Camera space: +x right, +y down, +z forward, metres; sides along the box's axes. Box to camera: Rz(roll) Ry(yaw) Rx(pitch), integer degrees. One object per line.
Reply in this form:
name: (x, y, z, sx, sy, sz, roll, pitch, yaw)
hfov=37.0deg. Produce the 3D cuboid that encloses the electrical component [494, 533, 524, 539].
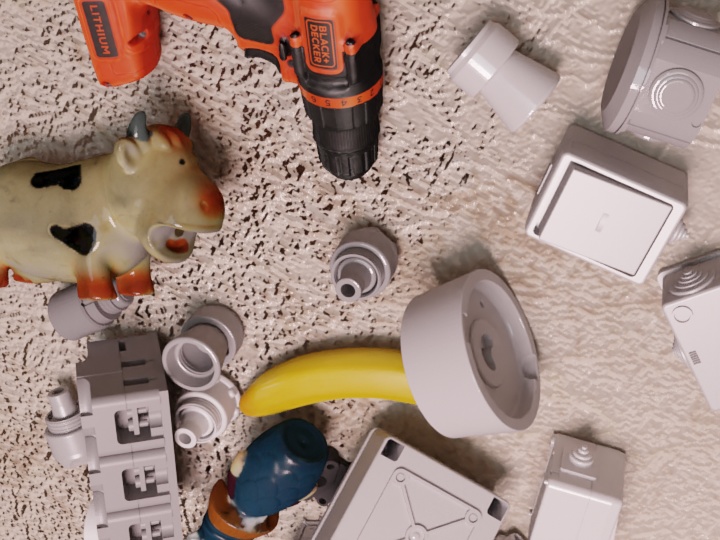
electrical component: (0.109, 0.260, 0.792, 0.078, 0.113, 0.057, 45, 120, -8)

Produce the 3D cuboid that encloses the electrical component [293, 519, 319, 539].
electrical component: (-0.018, 0.240, 0.849, 0.096, 0.061, 0.061, -3, 115, 17)

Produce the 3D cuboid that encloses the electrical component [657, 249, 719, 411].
electrical component: (0.245, 0.033, 0.675, 0.100, 0.048, 0.099, -22, 108, 25)

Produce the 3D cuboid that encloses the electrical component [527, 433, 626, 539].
electrical component: (0.156, 0.165, 0.760, 0.061, 0.061, 0.096, 15, 119, 9)

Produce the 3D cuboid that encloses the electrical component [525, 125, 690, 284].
electrical component: (0.157, -0.036, 0.659, 0.096, 0.061, 0.061, 24, 120, 4)

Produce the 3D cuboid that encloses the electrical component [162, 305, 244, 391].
electrical component: (-0.114, 0.056, 0.789, 0.045, 0.055, 0.045, 7, 118, 13)

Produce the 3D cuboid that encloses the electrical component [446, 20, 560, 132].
electrical component: (0.086, -0.117, 0.649, 0.055, 0.045, 0.045, 40, 120, -5)

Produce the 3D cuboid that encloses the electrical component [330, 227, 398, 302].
electrical component: (0.000, 0.000, 0.723, 0.043, 0.062, 0.043, 7, 117, 13)

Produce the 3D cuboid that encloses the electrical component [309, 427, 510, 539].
electrical component: (0.033, 0.186, 0.774, 0.109, 0.056, 0.108, 31, 82, -9)

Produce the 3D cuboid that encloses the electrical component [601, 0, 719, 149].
electrical component: (0.171, -0.111, 0.608, 0.051, 0.080, 0.080, 18, 119, 2)

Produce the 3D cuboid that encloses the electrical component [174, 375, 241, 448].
electrical component: (-0.120, 0.110, 0.814, 0.048, 0.062, 0.048, 7, 118, 13)

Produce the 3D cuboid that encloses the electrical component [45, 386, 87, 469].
electrical component: (-0.233, 0.124, 0.865, 0.043, 0.043, 0.062, -7, 112, 19)

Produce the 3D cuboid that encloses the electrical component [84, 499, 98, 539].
electrical component: (-0.196, 0.213, 0.893, 0.047, 0.055, 0.055, 2, 116, 12)

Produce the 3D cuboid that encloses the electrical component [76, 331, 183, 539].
electrical component: (-0.175, 0.136, 0.817, 0.062, 0.089, 0.150, -7, 117, -13)

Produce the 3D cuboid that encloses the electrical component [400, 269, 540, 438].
electrical component: (0.068, 0.059, 0.710, 0.060, 0.108, 0.108, -18, 109, 30)

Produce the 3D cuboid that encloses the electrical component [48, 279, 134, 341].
electrical component: (-0.198, 0.025, 0.807, 0.078, 0.040, 0.040, -22, 108, 25)
